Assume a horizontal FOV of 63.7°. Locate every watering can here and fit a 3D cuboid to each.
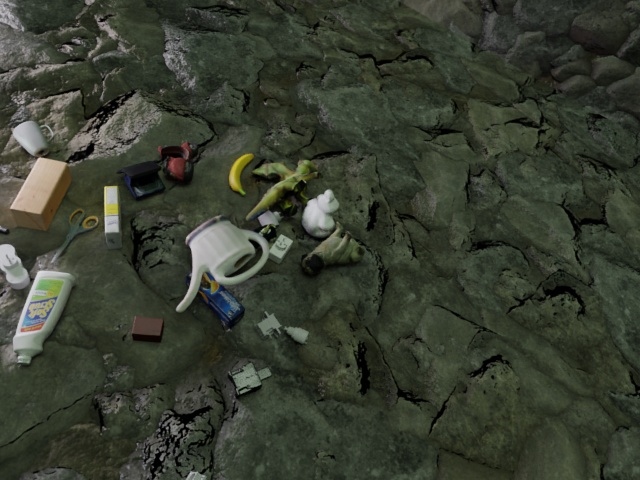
[{"bbox_3d":[-0.316,0.054,1.519,0.352,0.101,0.227,-31,66,-32],"label":"watering can"}]

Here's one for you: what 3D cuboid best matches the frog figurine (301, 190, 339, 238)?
[{"bbox_3d":[0.005,-0.088,1.744,0.123,0.156,0.140,-10,59,-21],"label":"frog figurine"}]

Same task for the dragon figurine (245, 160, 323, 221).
[{"bbox_3d":[-0.148,-0.197,1.824,0.415,0.119,0.246,-24,42,-34],"label":"dragon figurine"}]
